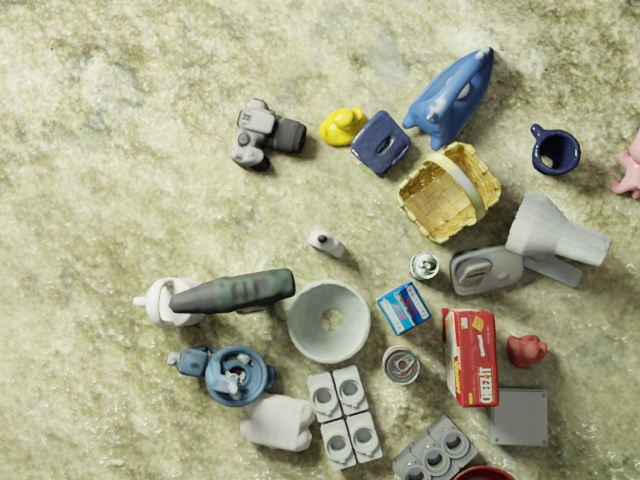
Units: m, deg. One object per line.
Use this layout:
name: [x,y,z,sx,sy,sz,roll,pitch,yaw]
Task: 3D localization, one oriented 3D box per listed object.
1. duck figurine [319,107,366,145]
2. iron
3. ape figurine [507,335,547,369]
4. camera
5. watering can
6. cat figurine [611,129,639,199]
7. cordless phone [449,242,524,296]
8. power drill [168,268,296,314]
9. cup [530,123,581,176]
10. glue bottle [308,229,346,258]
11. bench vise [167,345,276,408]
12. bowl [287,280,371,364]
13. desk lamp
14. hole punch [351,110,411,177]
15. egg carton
duck figurine: [0.046,-0.245,1.196,0.104,0.086,0.077,-24,84,2]
iron: [0.281,-0.314,1.158,0.118,0.141,0.258,38,89,6]
ape figurine: [0.409,0.218,1.130,0.077,0.092,0.076,30,88,6]
camera: [-0.105,-0.214,1.197,0.136,0.101,0.143,16,87,5]
watering can: [-0.284,0.122,1.135,0.173,0.194,0.101,-21,84,2]
cat figurine: [0.639,-0.154,1.132,0.067,0.118,0.128,11,86,5]
cordless phone: [0.329,0.053,1.102,0.147,0.185,0.094,-17,84,3]
power drill: [-0.156,0.105,1.120,0.229,0.208,0.076,-13,84,3]
cup: [0.456,-0.178,1.158,0.091,0.095,0.118,-38,84,0]
glue bottle: [0.010,0.004,1.135,0.078,0.173,0.037,26,88,6]
bench vise: [-0.200,0.268,1.104,0.207,0.220,0.121,-5,85,4]
bowl: [0.020,0.165,1.170,0.167,0.075,0.167,0,85,4]
desk lamp: [0.443,0.001,1.084,0.203,0.213,0.118,24,87,6]
hole punch: [0.128,-0.199,1.184,0.101,0.091,0.109,42,89,6]
egg carton: [-0.086,0.368,1.164,0.150,0.069,0.107,9,86,5]
